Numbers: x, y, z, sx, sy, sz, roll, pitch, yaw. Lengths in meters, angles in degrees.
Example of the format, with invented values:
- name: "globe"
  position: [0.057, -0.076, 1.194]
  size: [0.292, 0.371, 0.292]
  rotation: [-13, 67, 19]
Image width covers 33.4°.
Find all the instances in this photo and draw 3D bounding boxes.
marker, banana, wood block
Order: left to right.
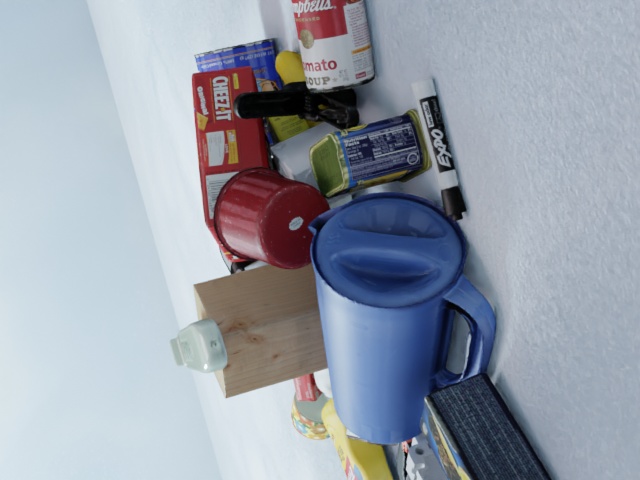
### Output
- name: "wood block"
  position: [-0.016, 0.078, 1.102]
  size: [0.091, 0.205, 0.090]
  rotation: [-122, 22, -46]
- name: "banana"
  position: [-0.015, -0.162, 1.197]
  size: [0.070, 0.037, 0.198]
  rotation: [92, 158, -51]
- name: "marker"
  position: [0.100, -0.075, 0.895]
  size: [0.020, 0.020, 0.121]
  rotation: [168, 88, -75]

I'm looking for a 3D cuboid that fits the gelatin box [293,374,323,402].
- name: "gelatin box"
  position: [-0.008, 0.162, 1.412]
  size: [0.089, 0.030, 0.073]
  rotation: [-40, -57, -61]

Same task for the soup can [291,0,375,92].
- name: "soup can"
  position: [0.012, -0.197, 1.007]
  size: [0.069, 0.068, 0.102]
  rotation: [-141, 38, -66]

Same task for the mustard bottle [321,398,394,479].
- name: "mustard bottle"
  position: [0.059, 0.288, 1.319]
  size: [0.096, 0.058, 0.192]
  rotation: [103, 149, -61]

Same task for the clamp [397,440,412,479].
- name: "clamp"
  position: [0.112, 0.295, 1.175]
  size: [0.165, 0.036, 0.210]
  rotation: [-140, 36, -66]

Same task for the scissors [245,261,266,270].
- name: "scissors"
  position: [-0.007, 0.001, 1.140]
  size: [0.202, 0.096, 0.016]
  rotation: [-24, 91, 49]

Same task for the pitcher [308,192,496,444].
- name: "pitcher"
  position: [0.070, 0.088, 0.984]
  size: [0.243, 0.145, 0.149]
  rotation: [86, 174, -47]

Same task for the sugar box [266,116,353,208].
- name: "sugar box"
  position: [-0.006, -0.071, 1.215]
  size: [0.176, 0.048, 0.093]
  rotation: [59, 172, 40]

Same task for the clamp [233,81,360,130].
- name: "clamp"
  position: [-0.018, -0.138, 1.062]
  size: [0.171, 0.120, 0.039]
  rotation: [-74, -5, -76]

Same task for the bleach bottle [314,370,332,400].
- name: "bleach bottle"
  position: [0.017, 0.115, 1.299]
  size: [0.102, 0.068, 0.251]
  rotation: [-109, 12, -46]

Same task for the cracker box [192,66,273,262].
- name: "cracker box"
  position: [-0.087, -0.076, 1.169]
  size: [0.213, 0.072, 0.164]
  rotation: [81, -178, -79]

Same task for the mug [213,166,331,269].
- name: "mug"
  position: [-0.033, -0.013, 1.009]
  size: [0.117, 0.093, 0.082]
  rotation: [33, 172, -33]

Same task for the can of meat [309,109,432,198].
- name: "can of meat"
  position: [0.044, -0.076, 0.976]
  size: [0.102, 0.083, 0.057]
  rotation: [155, 99, -75]

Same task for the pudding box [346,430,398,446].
- name: "pudding box"
  position: [0.061, 0.167, 1.177]
  size: [0.090, 0.039, 0.113]
  rotation: [152, 125, -76]

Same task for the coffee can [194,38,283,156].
- name: "coffee can"
  position: [-0.094, -0.175, 1.345]
  size: [0.103, 0.102, 0.140]
  rotation: [-159, 55, -72]
